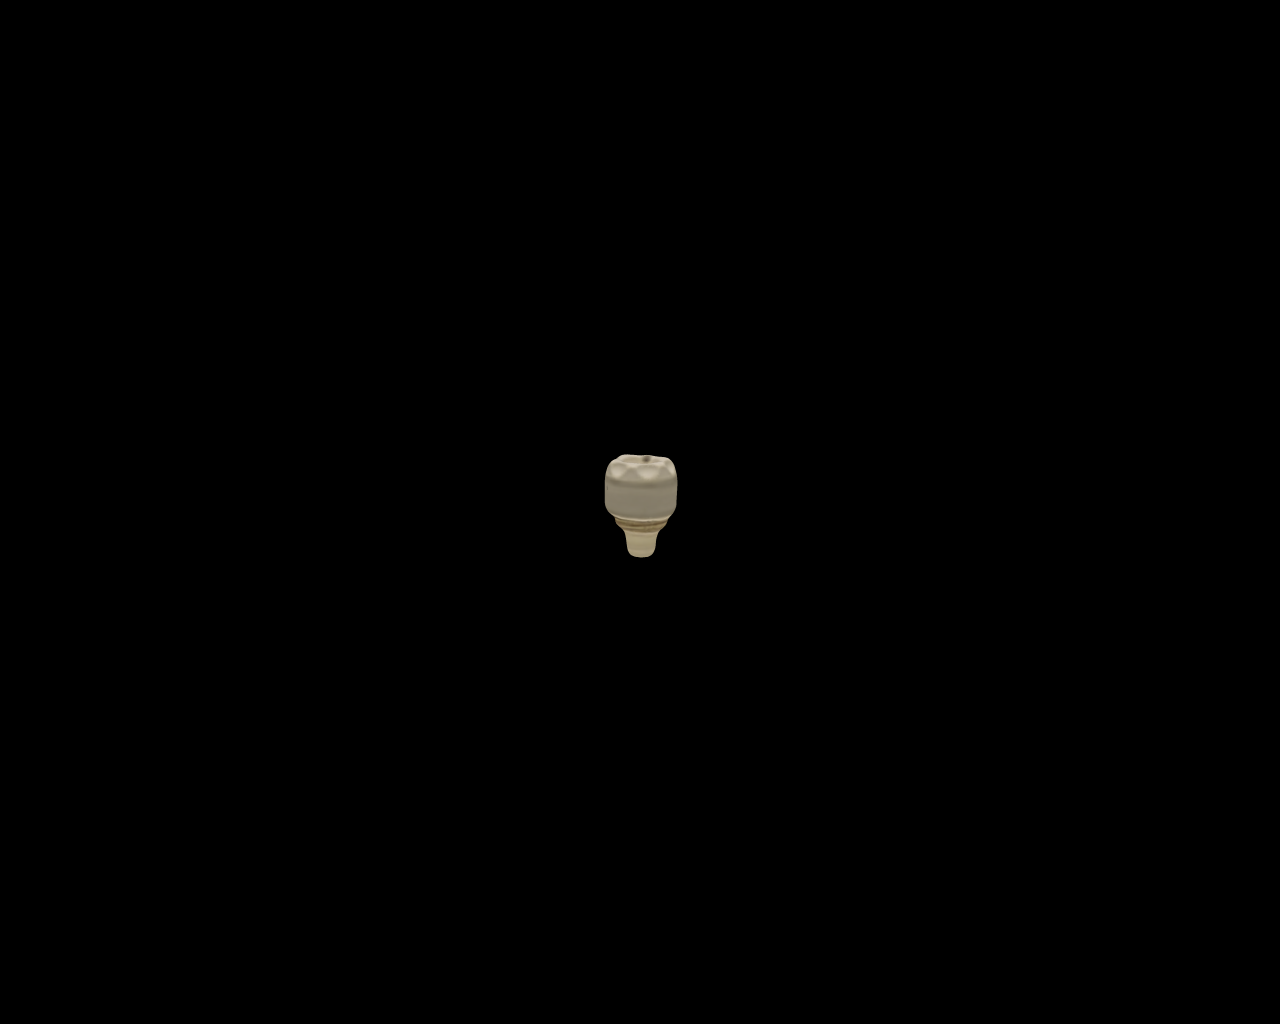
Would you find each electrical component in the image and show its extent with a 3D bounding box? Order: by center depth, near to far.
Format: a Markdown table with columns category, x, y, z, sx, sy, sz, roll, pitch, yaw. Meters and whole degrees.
| category | x | y | z | sx | sy | sz | roll | pitch | yaw |
| --- | --- | --- | --- | --- | --- | --- | --- | --- | --- |
| electrical component | 0.001 | -0.003 | 0.650 | 0.043 | 0.062 | 0.043 | 0 | 14 | 0 |
